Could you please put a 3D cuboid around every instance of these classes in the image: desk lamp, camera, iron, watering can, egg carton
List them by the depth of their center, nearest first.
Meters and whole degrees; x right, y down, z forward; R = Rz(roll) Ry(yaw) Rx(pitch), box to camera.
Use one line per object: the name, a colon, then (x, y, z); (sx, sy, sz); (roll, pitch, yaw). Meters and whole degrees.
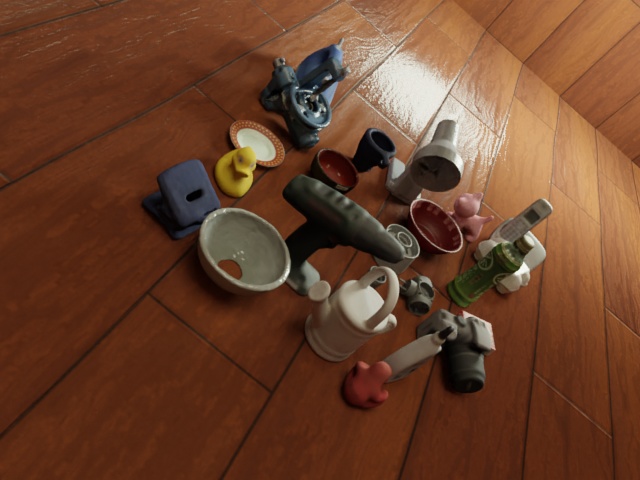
watering can: (0.058, 0.117, 0.955); (0.173, 0.193, 0.100); (0, 55, -41)
camera: (0.278, 0.219, 1.128); (0.143, 0.100, 0.137); (26, 41, -21)
desk lamp: (0.257, -0.184, 1.389); (0.118, 0.213, 0.203); (31, 40, -15)
iron: (0.005, -0.405, 1.431); (0.119, 0.141, 0.258); (30, 40, -16)
egg carton: (0.463, 0.063, 1.457); (0.107, 0.069, 0.150); (-12, 64, -46)

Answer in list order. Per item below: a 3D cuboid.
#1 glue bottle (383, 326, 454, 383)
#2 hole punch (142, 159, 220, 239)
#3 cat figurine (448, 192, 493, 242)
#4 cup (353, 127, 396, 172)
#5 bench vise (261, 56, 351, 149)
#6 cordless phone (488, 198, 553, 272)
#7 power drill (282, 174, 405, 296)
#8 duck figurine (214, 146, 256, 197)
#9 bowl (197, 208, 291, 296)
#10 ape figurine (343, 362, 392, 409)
glue bottle: (0.175, 0.196, 1.002); (0.078, 0.173, 0.037); (-1, 56, -41)
hole punch: (-0.223, -0.071, 0.967); (0.101, 0.091, 0.109); (46, 38, 4)
cat figurine: (0.386, -0.070, 1.474); (0.128, 0.117, 0.067); (29, 40, -17)
cup: (0.127, -0.200, 1.386); (0.092, 0.094, 0.117); (13, 47, -32)
bench vise: (-0.037, -0.340, 1.272); (0.207, 0.219, 0.122); (45, 38, 2)
cordless phone: (0.555, -0.010, 1.512); (0.147, 0.184, 0.094); (47, 38, 5)
power drill: (0.009, 0.004, 1.006); (0.229, 0.208, 0.076); (43, 38, 0)
duck figurine: (-0.153, -0.145, 1.100); (0.078, 0.086, 0.104); (21, 43, -25)
bowl: (-0.137, 0.032, 0.960); (0.168, 0.074, 0.167); (24, 42, -23)
ape figurine: (0.086, 0.235, 0.954); (0.076, 0.092, 0.077); (-2, 57, -42)
